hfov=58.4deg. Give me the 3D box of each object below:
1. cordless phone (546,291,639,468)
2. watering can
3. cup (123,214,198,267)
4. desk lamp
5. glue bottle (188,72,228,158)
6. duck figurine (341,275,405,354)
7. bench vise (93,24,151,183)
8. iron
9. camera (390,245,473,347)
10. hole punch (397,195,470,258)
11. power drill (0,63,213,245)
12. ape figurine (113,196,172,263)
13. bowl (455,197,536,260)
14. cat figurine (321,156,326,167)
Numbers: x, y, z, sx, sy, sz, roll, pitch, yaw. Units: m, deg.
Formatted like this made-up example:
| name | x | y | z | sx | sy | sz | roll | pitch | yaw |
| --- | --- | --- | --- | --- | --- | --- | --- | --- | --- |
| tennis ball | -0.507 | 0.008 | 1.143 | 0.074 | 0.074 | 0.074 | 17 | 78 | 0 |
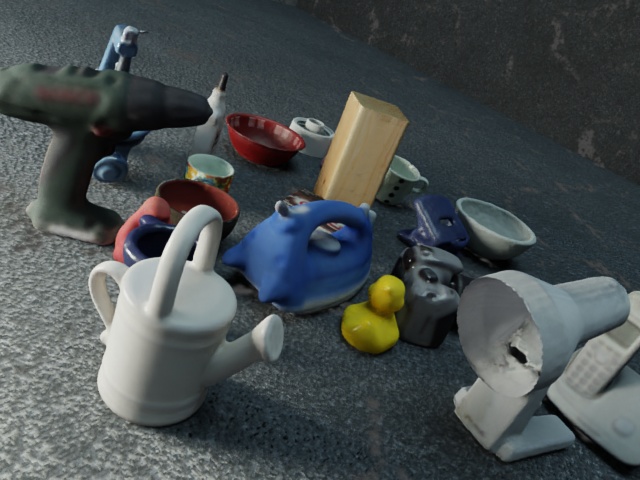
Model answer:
| name | x | y | z | sx | sy | sz | roll | pitch | yaw |
| --- | --- | --- | --- | --- | --- | --- | --- | --- | --- |
| cordless phone | 0.383 | 0.168 | 0.702 | 0.094 | 0.185 | 0.147 | -7 | 39 | -45 |
| watering can | -0.116 | 0.060 | 0.497 | 0.173 | 0.194 | 0.101 | 16 | 27 | -14 |
| cup | -0.173 | 0.036 | 0.608 | 0.092 | 0.095 | 0.117 | -3 | 36 | -41 |
| desk lamp | 0.229 | 0.129 | 0.621 | 0.204 | 0.213 | 0.117 | 4 | 32 | -34 |
| glue bottle | -0.179 | -0.191 | 0.936 | 0.037 | 0.173 | 0.078 | 19 | 27 | -8 |
| duck figurine | 0.075 | 0.086 | 0.721 | 0.077 | 0.086 | 0.105 | 29 | 27 | 12 |
| bench vise | -0.316 | -0.220 | 0.829 | 0.122 | 0.220 | 0.206 | -10 | 41 | -48 |
| iron | 0.007 | 0.003 | 0.760 | 0.259 | 0.141 | 0.118 | -9 | 41 | -47 |
| camera | 0.174 | 0.075 | 0.803 | 0.137 | 0.101 | 0.143 | 18 | 27 | -11 |
| hole punch | 0.214 | -0.021 | 1.024 | 0.109 | 0.091 | 0.100 | -6 | 38 | -44 |
| power drill | -0.261 | -0.104 | 0.670 | 0.230 | 0.208 | 0.075 | 15 | 27 | -16 |
| ape figurine | -0.201 | -0.008 | 0.671 | 0.078 | 0.092 | 0.076 | -2 | 36 | -41 |
| bowl | 0.326 | -0.011 | 1.111 | 0.167 | 0.075 | 0.167 | 18 | 27 | -9 |
| cat figurine | 0.081 | -0.180 | 1.184 | 0.127 | 0.118 | 0.067 | 28 | 27 | 11 |
